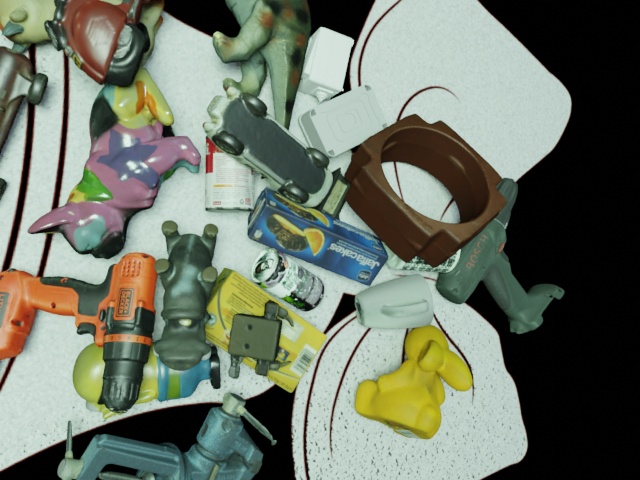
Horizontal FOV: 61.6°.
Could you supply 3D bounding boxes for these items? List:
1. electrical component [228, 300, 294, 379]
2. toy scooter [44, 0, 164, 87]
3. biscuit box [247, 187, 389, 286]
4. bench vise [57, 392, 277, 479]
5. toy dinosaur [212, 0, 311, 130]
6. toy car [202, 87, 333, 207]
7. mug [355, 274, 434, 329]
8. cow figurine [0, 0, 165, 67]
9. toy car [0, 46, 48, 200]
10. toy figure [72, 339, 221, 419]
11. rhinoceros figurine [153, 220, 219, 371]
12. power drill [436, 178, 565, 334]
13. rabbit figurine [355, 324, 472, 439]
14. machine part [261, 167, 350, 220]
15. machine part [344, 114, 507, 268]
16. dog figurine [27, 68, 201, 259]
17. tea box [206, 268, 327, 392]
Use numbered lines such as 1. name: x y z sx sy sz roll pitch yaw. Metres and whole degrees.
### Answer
1. electrical component: -0.076 0.129 0.697 0.078 0.045 0.102 2 87 8
2. toy scooter: -0.251 -0.266 0.600 0.135 0.075 0.184 20 71 -21
3. biscuit box: -0.002 -0.002 0.776 0.202 0.059 0.062 22 115 -19
4. bench vise: -0.194 0.282 0.671 0.240 0.129 0.223 30 96 -35
5. toy dinosaur: -0.082 -0.324 0.726 0.192 0.131 0.404 -30 110 -9
6. toy car: -0.063 -0.116 0.704 0.201 0.056 0.073 36 78 -31
7. mug: 0.112 0.102 0.812 0.107 0.109 0.080 -10 99 -8
8. cow figurine: -0.304 -0.273 0.664 0.195 0.085 0.127 18 77 -21
9. toy car: -0.396 -0.129 0.630 0.089 0.053 0.202 24 90 -23
10. toy figure: -0.220 0.165 0.692 0.180 0.082 0.089 -5 91 -19
11. rhinoceros figurine: -0.164 0.063 0.651 0.073 0.112 0.190 6 47 -15
12. power drill: 0.314 0.039 0.901 0.207 0.086 0.232 45 76 -19
13. rabbit figurine: 0.146 0.200 0.811 0.122 0.162 0.173 30 61 -6
14. machine part: -0.017 -0.085 0.796 0.139 0.039 0.084 26 89 -21
15. machine part: 0.151 -0.074 0.786 0.201 0.087 0.201 -35 77 -35
16. dog figurine: -0.266 -0.087 0.664 0.219 0.108 0.191 -35 103 -15
17. tea box: -0.088 0.125 0.749 0.169 0.068 0.098 39 77 -16
